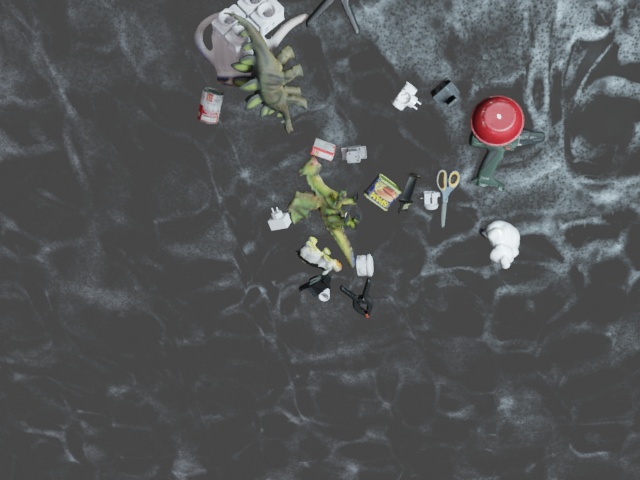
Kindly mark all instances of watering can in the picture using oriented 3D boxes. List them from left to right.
[{"bbox_3d":[-0.202,-0.581,1.564,0.348,0.106,0.220,-3,113,-2],"label":"watering can"}]

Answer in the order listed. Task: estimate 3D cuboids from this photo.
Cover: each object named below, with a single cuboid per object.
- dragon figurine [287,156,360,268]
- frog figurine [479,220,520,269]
[{"bbox_3d":[0.005,-0.090,1.797,0.243,0.124,0.403,8,116,22],"label":"dragon figurine"},{"bbox_3d":[0.616,0.013,1.730,0.122,0.163,0.136,-30,110,18],"label":"frog figurine"}]
